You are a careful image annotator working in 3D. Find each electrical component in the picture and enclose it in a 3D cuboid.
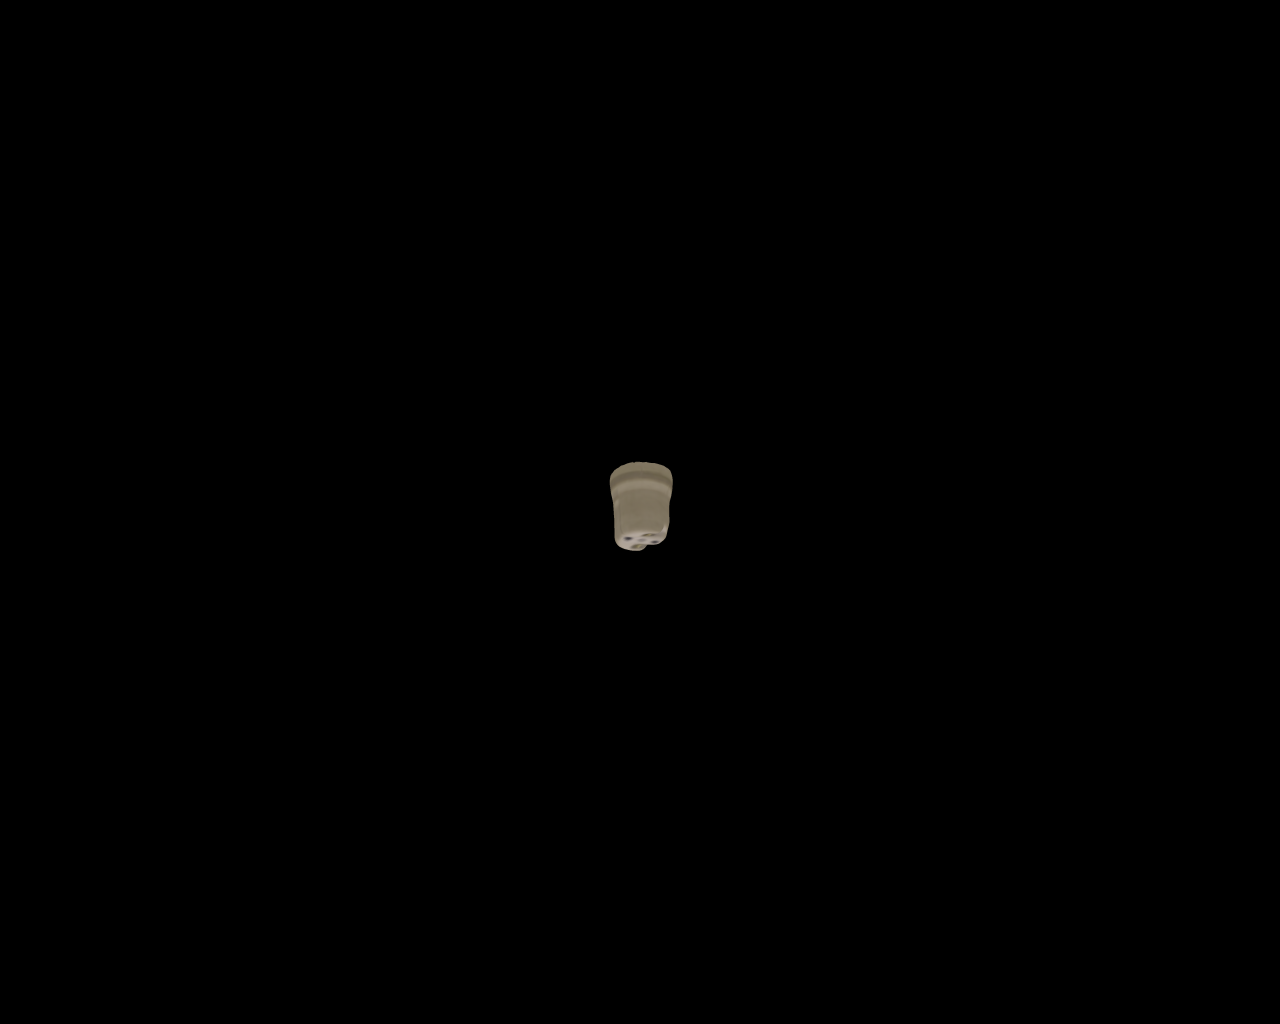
[{"bbox_3d":[0.001,-0.003,0.650,0.040,0.046,0.040,0,-27,0],"label":"electrical component"}]
